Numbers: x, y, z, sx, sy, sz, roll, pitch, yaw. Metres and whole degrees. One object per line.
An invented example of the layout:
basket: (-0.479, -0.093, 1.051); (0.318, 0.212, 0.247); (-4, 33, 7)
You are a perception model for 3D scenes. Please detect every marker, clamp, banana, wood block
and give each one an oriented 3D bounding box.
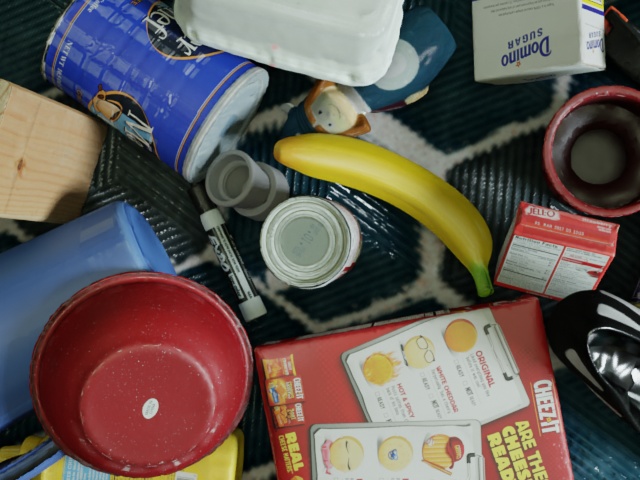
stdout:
marker: (-0.075, 0.007, 0.849); (0.020, 0.020, 0.121); (-25, 87, 5)
clamp: (0.263, -0.104, 0.770); (0.171, 0.120, 0.039); (40, 108, 9)
banana: (0.059, -0.035, 0.808); (0.197, 0.069, 0.037); (32, 127, -6)
wood block: (-0.236, -0.068, 0.773); (0.090, 0.206, 0.091); (18, 90, 6)

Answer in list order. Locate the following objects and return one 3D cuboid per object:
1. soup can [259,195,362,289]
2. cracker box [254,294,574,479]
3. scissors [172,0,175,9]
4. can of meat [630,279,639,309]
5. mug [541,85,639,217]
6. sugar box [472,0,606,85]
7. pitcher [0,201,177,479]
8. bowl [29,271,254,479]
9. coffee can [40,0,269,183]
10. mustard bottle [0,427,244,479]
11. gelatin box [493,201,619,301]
soup can: (-0.005, 0.001, 0.800); (0.068, 0.102, 0.068); (0, 90, 6)
cracker box: (0.071, 0.140, 0.805); (0.214, 0.072, 0.164); (-11, 90, 5)
scissors: (-0.098, -0.258, 0.830); (0.096, 0.016, 0.202); (17, 108, 11)
can of meat: (0.290, 0.033, 0.791); (0.102, 0.057, 0.084); (23, 89, 6)
mug: (0.218, -0.057, 0.786); (0.117, 0.081, 0.093); (25, 92, 6)
sugar box: (0.161, -0.209, 0.796); (0.094, 0.048, 0.176); (-2, 92, 40)
pitcher: (-0.225, 0.079, 0.811); (0.243, 0.145, 0.149); (-27, 119, 2)
bowl: (-0.122, 0.106, 0.749); (0.162, 0.055, 0.162); (-3, 106, -11)
coffee can: (-0.125, -0.124, 0.814); (0.140, 0.102, 0.103); (35, 93, 6)
mustard bottle: (-0.159, 0.183, 0.835); (0.191, 0.058, 0.096); (6, 95, 6)
gelatin box: (0.173, 0.011, 0.788); (0.073, 0.089, 0.030); (14, 61, 6)
